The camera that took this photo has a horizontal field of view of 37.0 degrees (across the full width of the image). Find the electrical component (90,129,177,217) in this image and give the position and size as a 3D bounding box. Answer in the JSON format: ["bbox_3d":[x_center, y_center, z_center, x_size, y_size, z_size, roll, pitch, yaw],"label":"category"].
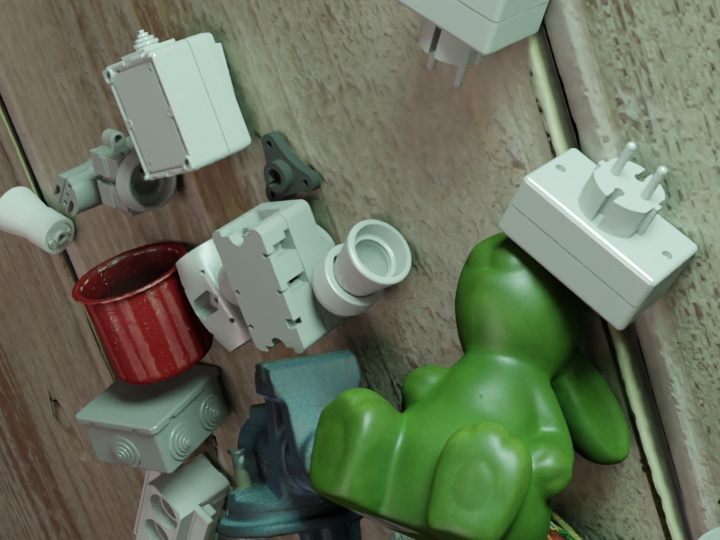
[{"bbox_3d":[-0.170,-0.071,0.812,0.055,0.048,0.066,20,127,47],"label":"electrical component"}]

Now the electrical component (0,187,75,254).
[{"bbox_3d":[-0.286,-0.042,0.954,0.065,0.044,0.044,28,131,26],"label":"electrical component"}]

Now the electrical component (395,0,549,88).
[{"bbox_3d":[0.052,-0.129,0.543,0.066,0.047,0.076,38,136,23],"label":"electrical component"}]

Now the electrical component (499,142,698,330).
[{"bbox_3d":[0.125,-0.029,0.530,0.083,0.047,0.075,43,138,19],"label":"electrical component"}]

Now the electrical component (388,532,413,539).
[{"bbox_3d":[0.032,0.211,0.781,0.044,0.044,0.065,43,133,19],"label":"electrical component"}]

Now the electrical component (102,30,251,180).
[{"bbox_3d":[-0.122,-0.116,0.720,0.062,0.061,0.096,-5,110,47],"label":"electrical component"}]

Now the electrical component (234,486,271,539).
[{"bbox_3d":[-0.087,0.189,0.888,0.048,0.048,0.062,25,123,34],"label":"electrical component"}]

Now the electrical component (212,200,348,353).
[{"bbox_3d":[-0.050,0.002,0.720,0.050,0.056,0.089,-1,116,44],"label":"electrical component"}]

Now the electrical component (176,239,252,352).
[{"bbox_3d":[-0.088,0.011,0.777,0.077,0.043,0.079,58,141,2],"label":"electrical component"}]

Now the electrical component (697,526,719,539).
[{"bbox_3d":[0.205,0.171,0.573,0.045,0.045,0.055,2,115,46],"label":"electrical component"}]

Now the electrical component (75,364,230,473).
[{"bbox_3d":[-0.168,0.119,0.884,0.100,0.100,0.048,3,120,32],"label":"electrical component"}]

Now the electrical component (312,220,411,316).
[{"bbox_3d":[0.000,0.000,0.679,0.045,0.045,0.055,54,141,6],"label":"electrical component"}]

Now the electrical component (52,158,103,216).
[{"bbox_3d":[-0.217,-0.067,0.861,0.040,0.046,0.040,25,130,34],"label":"electrical component"}]

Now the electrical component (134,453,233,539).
[{"bbox_3d":[-0.160,0.224,0.970,0.079,0.063,0.121,41,137,21],"label":"electrical component"}]
